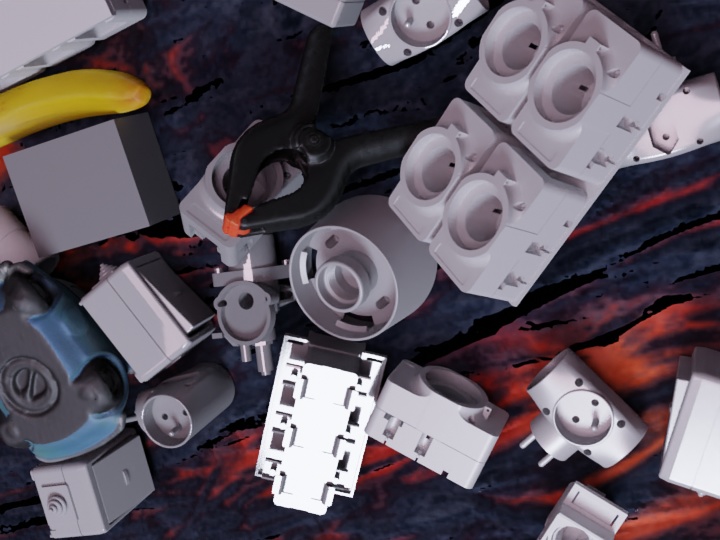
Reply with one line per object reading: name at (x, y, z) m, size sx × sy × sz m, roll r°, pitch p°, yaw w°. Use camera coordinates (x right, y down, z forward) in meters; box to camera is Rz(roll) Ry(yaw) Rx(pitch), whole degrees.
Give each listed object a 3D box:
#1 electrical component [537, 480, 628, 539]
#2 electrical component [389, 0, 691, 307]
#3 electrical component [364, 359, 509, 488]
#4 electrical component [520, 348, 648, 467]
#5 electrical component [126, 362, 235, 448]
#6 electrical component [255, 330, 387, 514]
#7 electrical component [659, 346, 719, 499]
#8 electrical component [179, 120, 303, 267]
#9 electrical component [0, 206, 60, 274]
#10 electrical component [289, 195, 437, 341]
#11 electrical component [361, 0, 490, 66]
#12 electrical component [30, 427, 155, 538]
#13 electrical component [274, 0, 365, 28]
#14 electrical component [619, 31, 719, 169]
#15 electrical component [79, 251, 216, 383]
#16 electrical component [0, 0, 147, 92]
electrical component at (0.155, 0.188, 0.773) m, size 0.042 × 0.064 × 0.081 m, roll 31°, pitch 112°, yaw 8°
electrical component at (0.105, -0.084, 0.694) m, size 0.186 × 0.060 × 0.105 m, roll -57°, pitch 47°, yaw 22°
electrical component at (0.058, 0.109, 0.792) m, size 0.089 × 0.050 × 0.055 m, roll 27°, pitch 111°, yaw 10°
electrical component at (0.148, 0.109, 0.765) m, size 0.077 × 0.044 × 0.079 m, roll 45°, pitch 113°, yaw 3°
electrical component at (-0.150, 0.108, 0.848) m, size 0.079 × 0.077 × 0.043 m, roll -14°, pitch 99°, yaw 22°
electrical component at (-0.032, 0.117, 0.813) m, size 0.079 × 0.063 × 0.121 m, roll 13°, pitch 108°, yaw -1°
electrical component at (0.235, 0.108, 0.726) m, size 0.061 × 0.062 × 0.096 m, roll 17°, pitch 109°, yaw 14°
electrical component at (-0.082, -0.056, 0.771) m, size 0.050 × 0.055 × 0.089 m, roll 38°, pitch 74°, yaw 6°
electrical component at (-0.284, -0.020, 0.881) m, size 0.065 × 0.044 × 0.044 m, roll 45°, pitch 113°, yaw 8°
electrical component at (0.000, 0.000, 0.790) m, size 0.099 × 0.064 × 0.099 m, roll 13°, pitch 118°, yaw 25°
electrical component at (0.034, -0.190, 0.722) m, size 0.077 × 0.044 × 0.079 m, roll -26°, pitch 108°, yaw 23°
electrical component at (-0.218, 0.175, 0.878) m, size 0.061 × 0.096 × 0.061 m, roll -10°, pitch 101°, yaw 21°
electrical component at (-0.033, -0.219, 0.740) m, size 0.083 × 0.047 × 0.075 m, roll 28°, pitch 111°, yaw 10°
electrical component at (0.191, -0.113, 0.694) m, size 0.077 × 0.043 × 0.079 m, roll -15°, pitch 99°, yaw 22°
electrical component at (-0.166, 0.028, 0.839) m, size 0.061 × 0.062 × 0.096 m, roll -38°, pitch 90°, yaw 15°
electrical component at (-0.247, -0.201, 0.809) m, size 0.150 × 0.062 × 0.089 m, roll -21°, pitch 96°, yaw 22°
